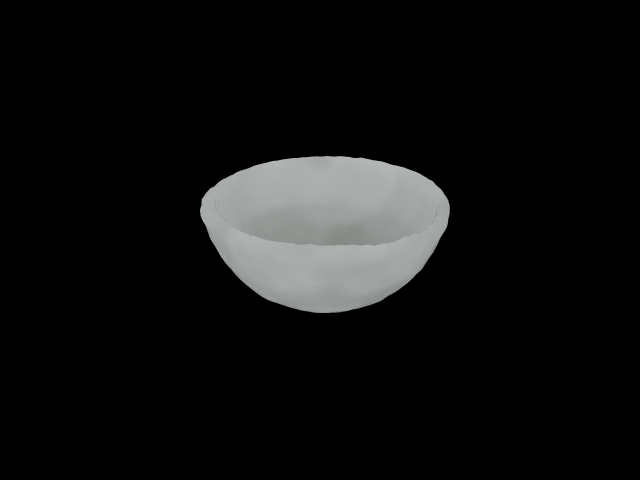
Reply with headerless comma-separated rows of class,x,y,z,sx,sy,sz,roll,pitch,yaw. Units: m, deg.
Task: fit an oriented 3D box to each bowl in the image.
bowl,0.004,0.001,0.400,0.167,0.075,0.167,0,27,0
